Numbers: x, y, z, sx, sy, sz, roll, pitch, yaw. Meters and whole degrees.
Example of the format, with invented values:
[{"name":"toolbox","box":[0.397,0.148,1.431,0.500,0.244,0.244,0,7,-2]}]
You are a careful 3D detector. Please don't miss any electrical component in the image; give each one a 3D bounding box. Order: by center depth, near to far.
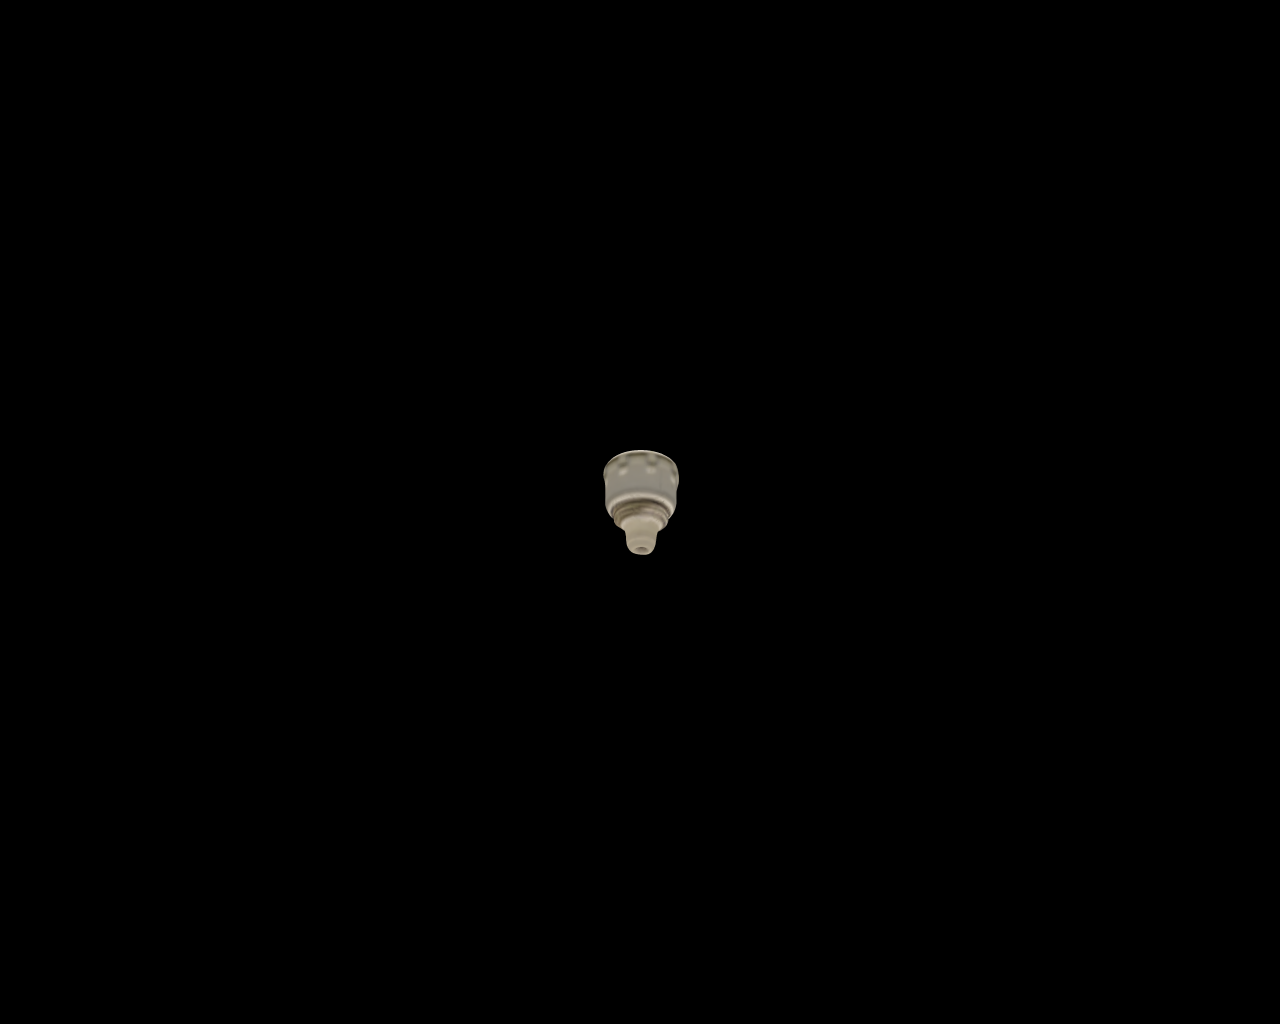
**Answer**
[{"name":"electrical component","box":[0.001,-0.003,0.650,0.048,0.062,0.048,0,-31,0]}]
